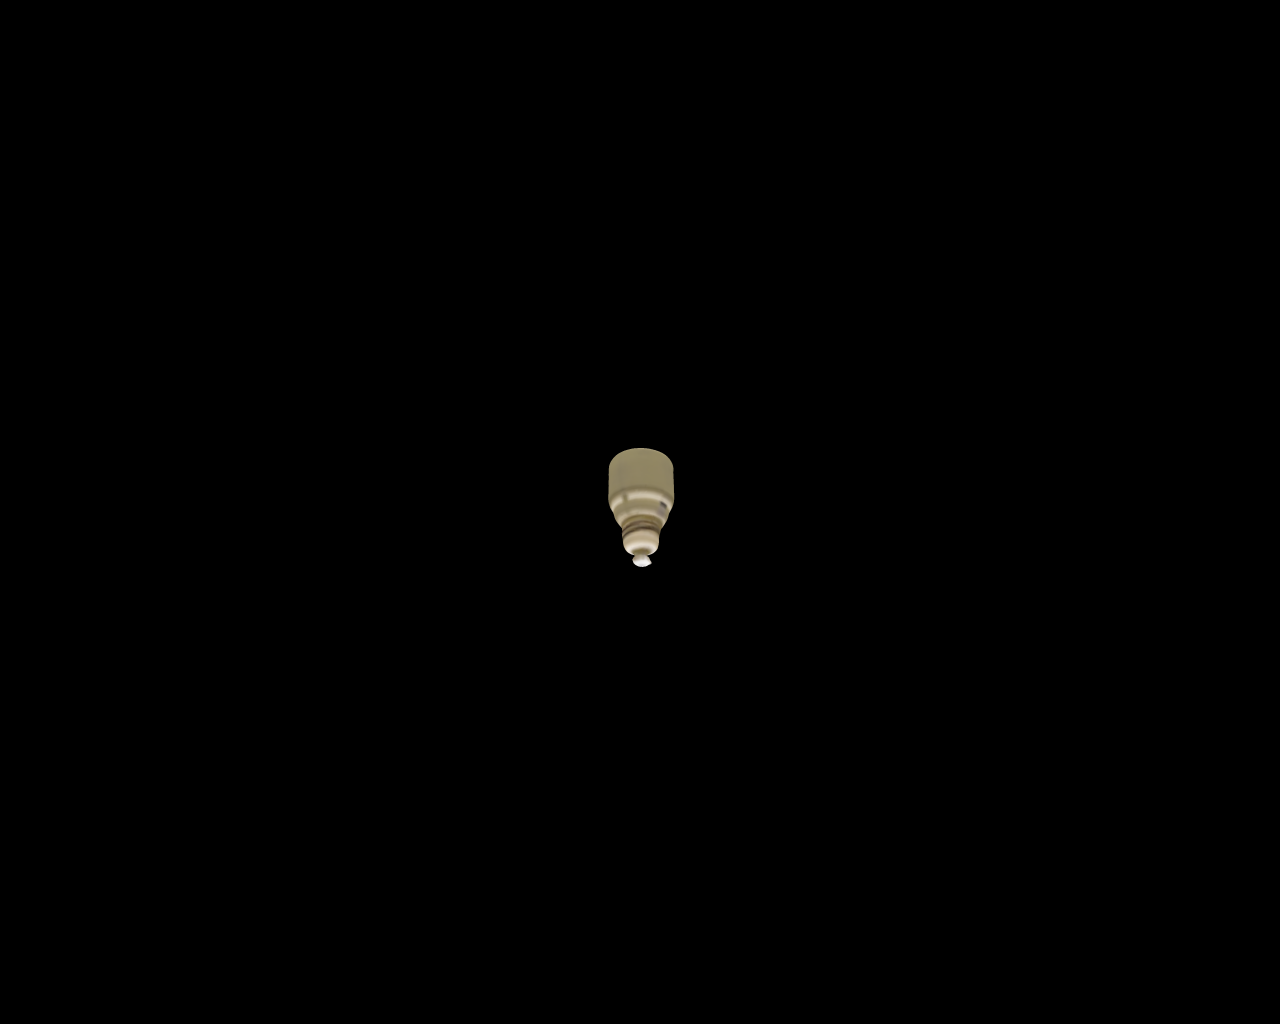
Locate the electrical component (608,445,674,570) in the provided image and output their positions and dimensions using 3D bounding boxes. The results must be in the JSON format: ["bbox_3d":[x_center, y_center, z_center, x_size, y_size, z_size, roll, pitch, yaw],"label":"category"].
[{"bbox_3d":[0.001,-0.003,0.650,0.040,0.078,0.040,0,-29,0],"label":"electrical component"}]
